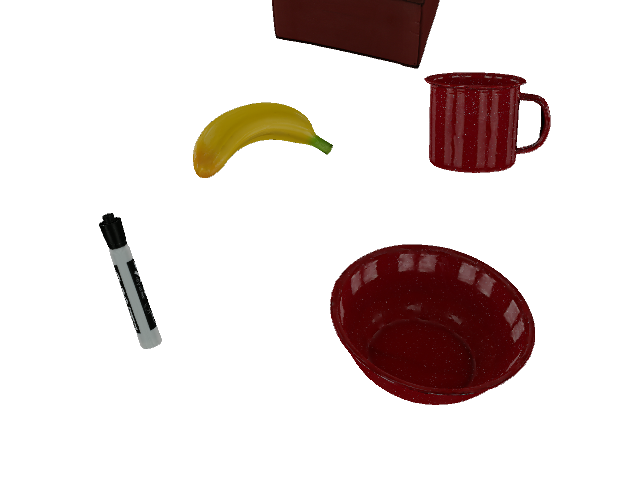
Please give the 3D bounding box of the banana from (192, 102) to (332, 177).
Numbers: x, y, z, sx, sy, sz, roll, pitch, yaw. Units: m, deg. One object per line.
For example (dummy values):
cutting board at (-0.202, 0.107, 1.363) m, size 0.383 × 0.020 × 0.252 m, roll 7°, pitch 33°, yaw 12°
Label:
banana at (-0.065, -0.103, 1.042) m, size 0.070 × 0.037 × 0.197 m, roll 42°, pitch 35°, yaw 23°

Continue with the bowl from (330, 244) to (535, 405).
bowl at (0.085, 0.076, 0.846) m, size 0.162 × 0.055 × 0.162 m, roll 4°, pitch 41°, yaw -4°

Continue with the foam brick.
foam brick at (0.020, -0.128, 0.533) m, size 0.078 × 0.053 × 0.051 m, roll 14°, pitch -25°, yaw 10°

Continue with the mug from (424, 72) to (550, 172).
mug at (0.155, -0.110, 0.993) m, size 0.117 × 0.081 × 0.093 m, roll 3°, pitch 17°, yaw 12°

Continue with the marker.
marker at (-0.160, 0.034, 0.899) m, size 0.020 × 0.121 × 0.020 m, roll -14°, pitch 18°, yaw 4°
